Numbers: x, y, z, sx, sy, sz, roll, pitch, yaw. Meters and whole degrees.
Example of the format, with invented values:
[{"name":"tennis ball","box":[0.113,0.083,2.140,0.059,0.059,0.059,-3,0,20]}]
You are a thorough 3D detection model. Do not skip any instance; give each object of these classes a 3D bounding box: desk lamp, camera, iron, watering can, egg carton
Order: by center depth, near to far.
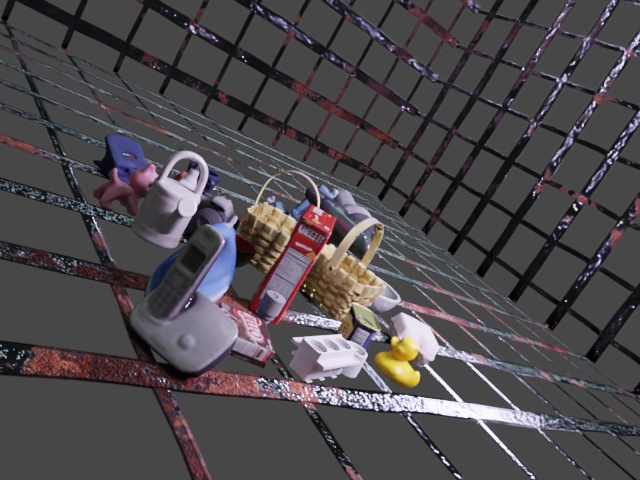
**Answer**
[{"name":"iron","box":[-0.210,0.033,0.995,0.118,0.141,0.258,31,13,2]},{"name":"watering can","box":[-0.287,-0.084,1.146,0.172,0.194,0.101,39,15,33]},{"name":"camera","box":[-0.264,-0.057,1.309,0.143,0.101,0.137,31,13,1]},{"name":"egg carton","box":[0.218,0.236,1.360,0.107,0.069,0.150,28,13,-10]},{"name":"desk lamp","box":[0.048,-0.032,1.668,0.118,0.213,0.202,24,14,-29]}]

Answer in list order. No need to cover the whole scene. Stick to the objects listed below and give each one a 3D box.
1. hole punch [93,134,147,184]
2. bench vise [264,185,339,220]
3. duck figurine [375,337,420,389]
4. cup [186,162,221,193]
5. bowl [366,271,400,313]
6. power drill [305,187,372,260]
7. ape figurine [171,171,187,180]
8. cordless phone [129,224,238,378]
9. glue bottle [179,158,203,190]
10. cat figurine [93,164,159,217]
[{"name":"hole punch","box":[-0.468,-0.191,1.382,0.100,0.091,0.109,38,14,30]},{"name":"bench vise","box":[-0.058,-0.074,1.576,0.207,0.219,0.121,30,13,-1]},{"name":"duck figurine","box":[0.172,0.245,1.179,0.078,0.086,0.104,16,19,-48]},{"name":"cup","box":[-0.319,-0.142,1.525,0.092,0.095,0.117,20,17,-41]},{"name":"bowl","box":[0.121,0.141,1.491,0.167,0.074,0.167,29,13,-7]},{"name":"power drill","box":[0.013,0.005,1.459,0.229,0.208,0.076,34,13,13]},{"name":"ape figurine","box":[-0.349,-0.126,1.399,0.078,0.092,0.076,22,15,-33]},{"name":"cordless phone","box":[-0.167,0.082,0.801,0.147,0.185,0.094,35,13,19]},{"name":"glue bottle","box":[-0.297,-0.102,1.243,0.037,0.173,0.078,31,12,0]},{"name":"cat figurine","box":[-0.393,-0.117,1.205,0.067,0.117,0.128,39,15,34]}]
